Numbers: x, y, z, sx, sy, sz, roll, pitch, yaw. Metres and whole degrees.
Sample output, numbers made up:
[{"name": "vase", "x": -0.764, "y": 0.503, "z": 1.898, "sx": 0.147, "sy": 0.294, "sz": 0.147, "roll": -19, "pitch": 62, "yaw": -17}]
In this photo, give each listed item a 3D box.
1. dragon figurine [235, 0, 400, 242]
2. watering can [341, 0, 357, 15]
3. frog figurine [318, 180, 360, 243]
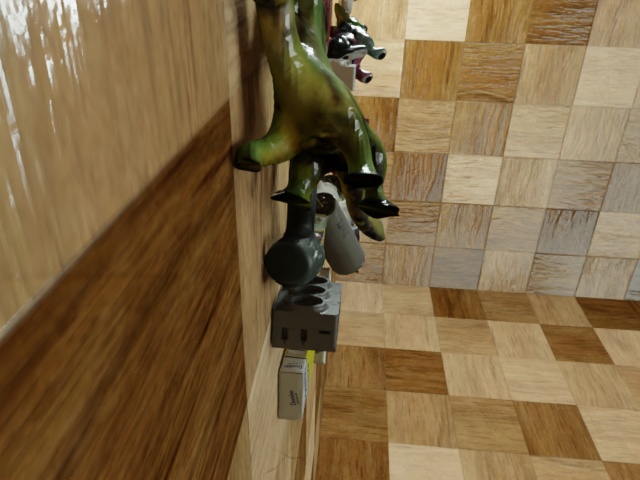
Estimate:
[{"name": "dragon figurine", "x": 0.011, "y": -0.148, "z": 0.537, "sx": 0.406, "sy": 0.122, "sz": 0.246, "roll": 38, "pitch": 48, "yaw": -70}, {"name": "watering can", "x": 0.079, "y": -0.765, "z": 1.347, "sx": 0.227, "sy": 0.104, "sz": 0.343, "roll": -77, "pitch": 170, "yaw": -75}, {"name": "frog figurine", "x": 0.003, "y": -0.055, "z": 1.086, "sx": 0.158, "sy": 0.122, "sz": 0.139, "roll": 27, "pitch": 71, "yaw": -46}]
